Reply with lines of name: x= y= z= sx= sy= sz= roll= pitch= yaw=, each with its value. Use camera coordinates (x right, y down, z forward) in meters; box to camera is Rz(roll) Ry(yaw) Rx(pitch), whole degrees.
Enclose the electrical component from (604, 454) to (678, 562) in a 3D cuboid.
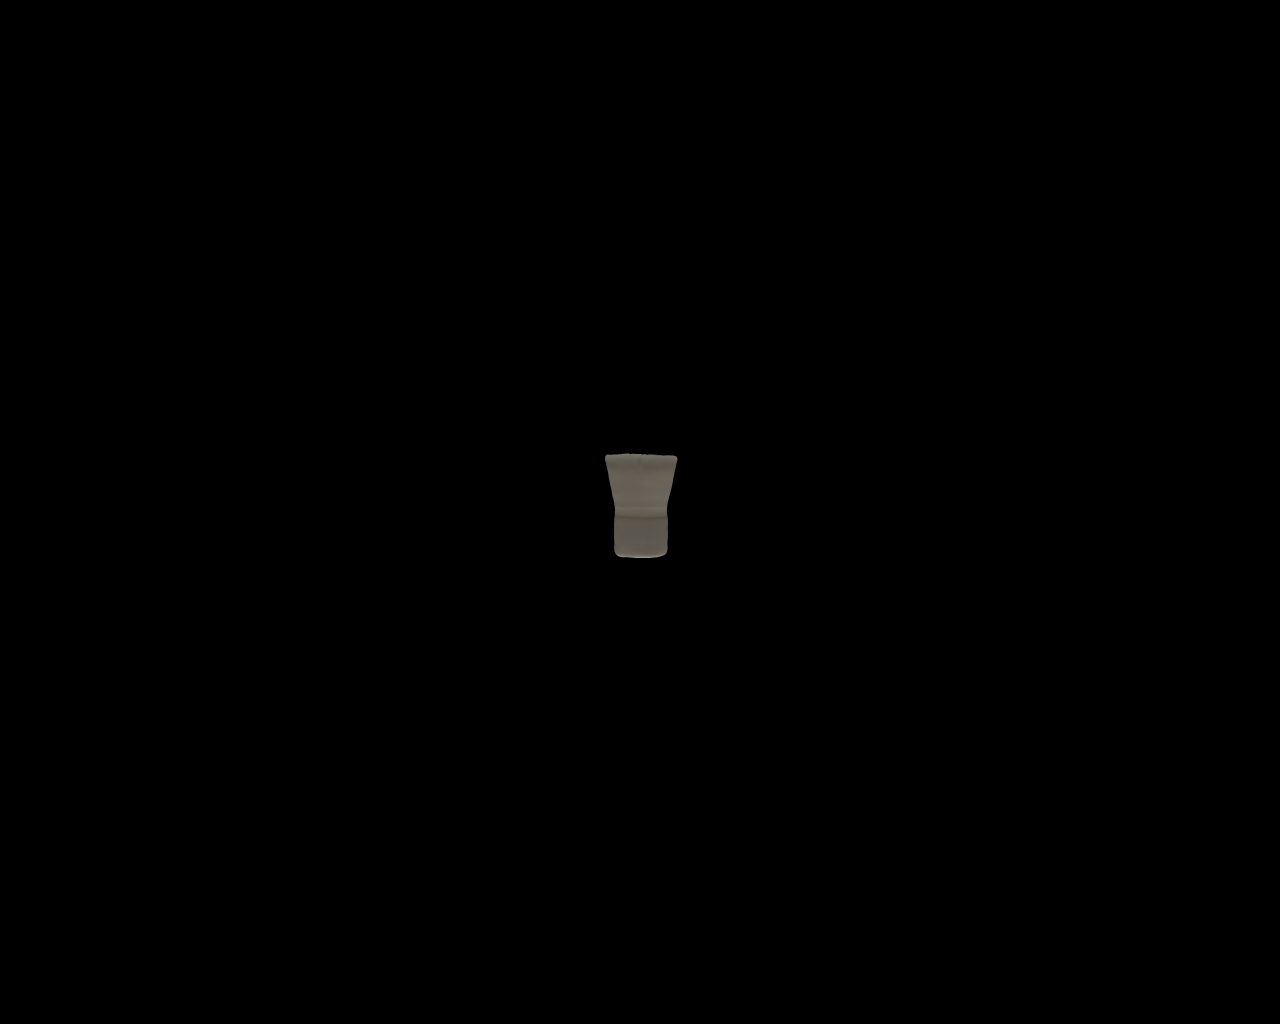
electrical component: x=0.001 y=-0.003 z=0.650 sx=0.044 sy=0.065 sz=0.044 roll=0 pitch=4 yaw=0
